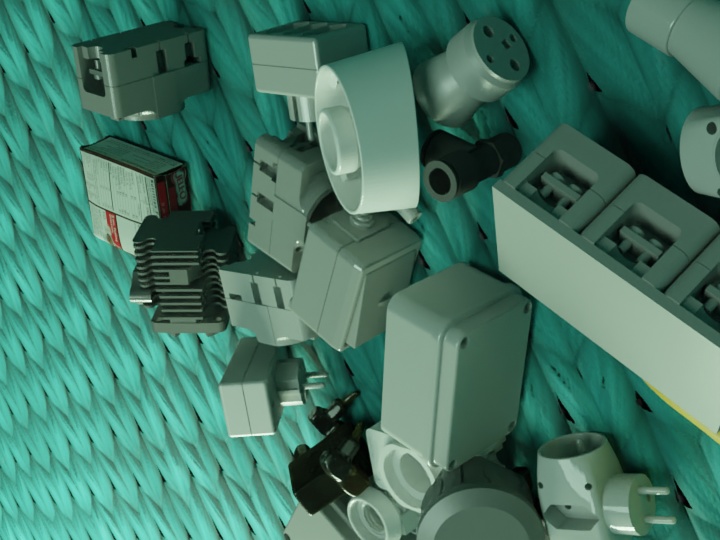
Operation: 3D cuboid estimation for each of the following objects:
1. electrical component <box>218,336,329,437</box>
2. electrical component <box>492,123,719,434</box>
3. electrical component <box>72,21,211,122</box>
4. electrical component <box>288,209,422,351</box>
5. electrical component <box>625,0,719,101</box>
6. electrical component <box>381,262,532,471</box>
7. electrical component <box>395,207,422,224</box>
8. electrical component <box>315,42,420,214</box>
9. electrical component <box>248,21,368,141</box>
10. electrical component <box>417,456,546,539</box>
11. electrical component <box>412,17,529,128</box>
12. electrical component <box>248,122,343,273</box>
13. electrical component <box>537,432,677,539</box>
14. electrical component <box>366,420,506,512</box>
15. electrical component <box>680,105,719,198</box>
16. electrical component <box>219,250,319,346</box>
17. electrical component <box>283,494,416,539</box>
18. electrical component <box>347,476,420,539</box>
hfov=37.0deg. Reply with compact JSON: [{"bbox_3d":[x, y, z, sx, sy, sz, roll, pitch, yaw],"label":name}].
[{"bbox_3d":[-0.063,0.089,0.849,0.076,0.083,0.047,-5,112,8],"label":"electrical component"},{"bbox_3d":[0.147,0.001,0.556,0.150,0.062,0.089,39,164,26],"label":"electrical component"},{"bbox_3d":[-0.161,-0.147,0.805,0.050,0.089,0.055,21,125,39],"label":"electrical component"},{"bbox_3d":[0.000,0.000,0.733,0.061,0.062,0.096,40,135,26],"label":"electrical component"},{"bbox_3d":[0.160,-0.115,0.513,0.065,0.044,0.044,43,137,30],"label":"electrical component"},{"bbox_3d":[0.062,0.062,0.688,0.057,0.078,0.113,30,130,38],"label":"electrical component"},{"bbox_3d":[0.017,-0.056,0.706,0.061,0.035,0.035,49,139,13],"label":"electrical component"},{"bbox_3d":[0.011,-0.083,0.644,0.099,0.064,0.099,167,90,-76],"label":"electrical component"},{"bbox_3d":[-0.031,-0.121,0.711,0.066,0.047,0.076,15,121,42],"label":"electrical component"},{"bbox_3d":[0.076,0.164,0.689,0.080,0.051,0.080,1,110,3],"label":"electrical component"},{"bbox_3d":[0.063,-0.113,0.615,0.055,0.045,0.045,-32,86,50],"label":"electrical component"},{"bbox_3d":[-0.040,-0.050,0.758,0.056,0.050,0.089,34,133,31],"label":"electrical component"},{"bbox_3d":[0.154,0.143,0.659,0.079,0.043,0.077,-8,101,39],"label":"electrical component"},{"bbox_3d":[0.052,0.134,0.755,0.089,0.056,0.050,10,118,44],"label":"electrical component"},{"bbox_3d":[0.199,-0.041,0.507,0.077,0.044,0.079,2,113,47],"label":"electrical component"},{"bbox_3d":[-0.058,0.021,0.816,0.089,0.050,0.055,8,116,45],"label":"electrical component"},{"bbox_3d":[0.000,0.220,0.859,0.113,0.057,0.078,45,138,20],"label":"electrical component"},{"bbox_3d":[0.024,0.176,0.809,0.048,0.055,0.066,-4,107,48],"label":"electrical component"}]
